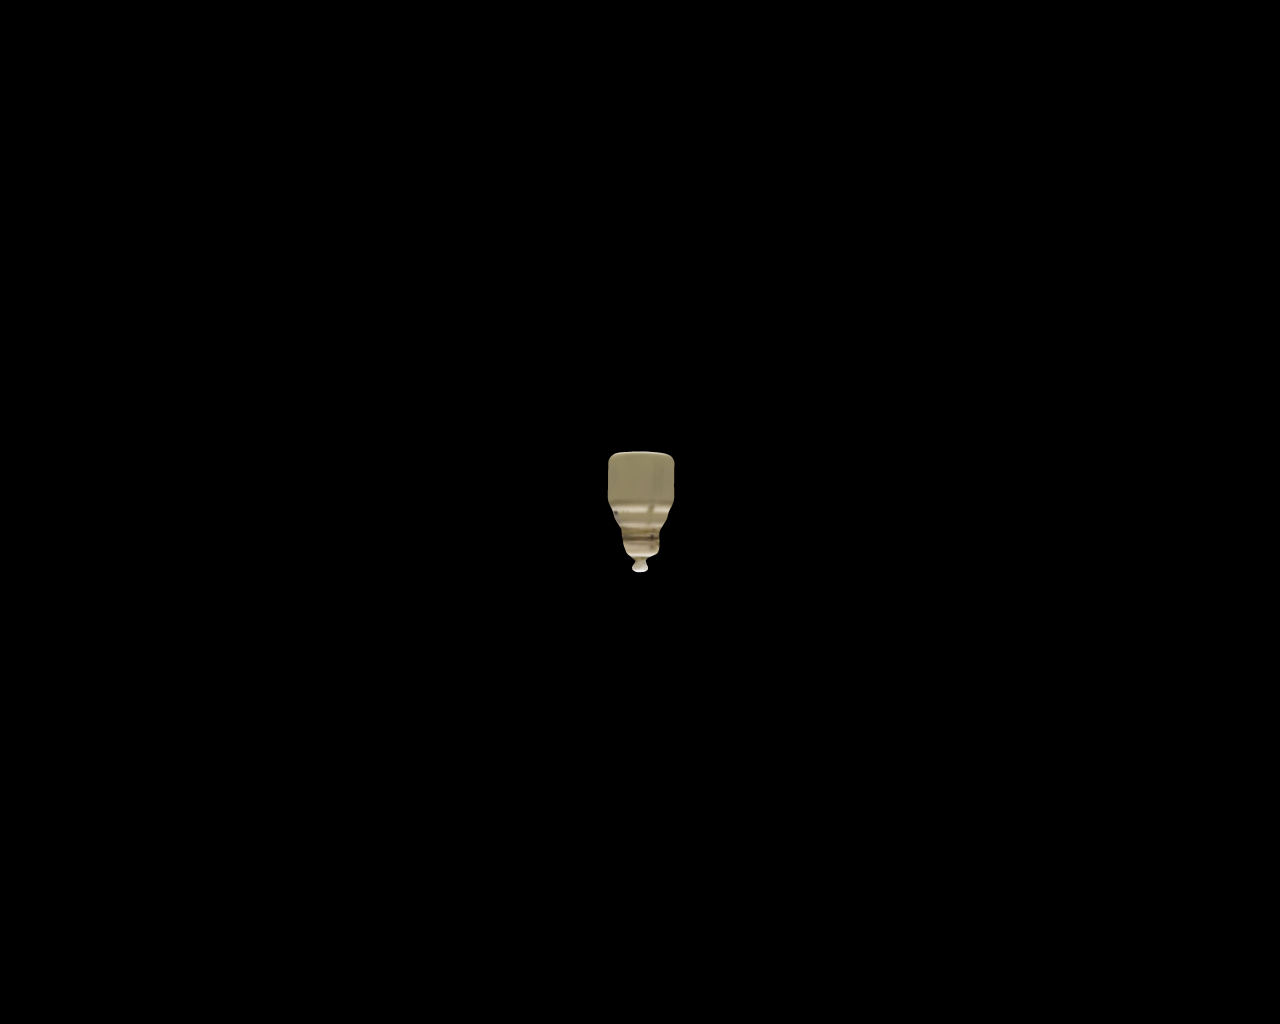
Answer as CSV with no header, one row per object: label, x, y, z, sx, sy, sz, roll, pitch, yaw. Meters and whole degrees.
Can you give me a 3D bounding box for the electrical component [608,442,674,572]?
electrical component,0.001,-0.003,0.650,0.040,0.078,0.040,0,-2,0
